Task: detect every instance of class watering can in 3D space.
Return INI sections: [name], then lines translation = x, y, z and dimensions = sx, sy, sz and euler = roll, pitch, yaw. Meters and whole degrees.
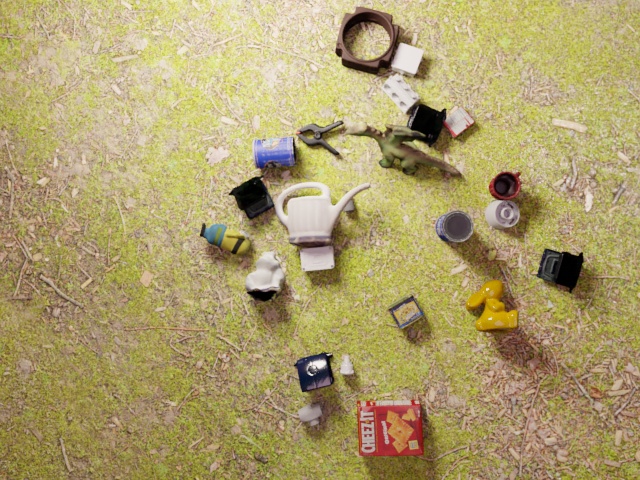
[watering can]
translation = 0.005, -0.088, 1.740
dimensions = 0.347, 0.104, 0.225
euler = -3, 86, 22

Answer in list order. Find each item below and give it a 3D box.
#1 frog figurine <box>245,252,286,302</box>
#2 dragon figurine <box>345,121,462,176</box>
[frog figurine]
translation = -0.189, 0.125, 1.773
dimensions = 0.137, 0.120, 0.163
euler = -14, 51, 12
[dragon figurine]
translation = 0.285, -0.304, 1.686
dimensions = 0.411, 0.241, 0.123
euler = 16, 85, 7
